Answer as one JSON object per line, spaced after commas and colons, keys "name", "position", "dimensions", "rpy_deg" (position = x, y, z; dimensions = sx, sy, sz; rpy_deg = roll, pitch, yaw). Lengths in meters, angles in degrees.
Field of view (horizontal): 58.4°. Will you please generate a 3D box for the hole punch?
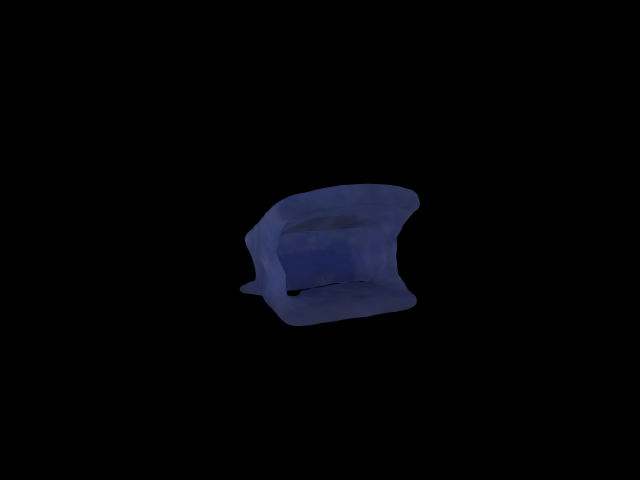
{"name": "hole punch", "position": [0.004, 0.001, 0.400], "dimensions": [0.109, 0.091, 0.100], "rpy_deg": [-6, 15, -23]}
